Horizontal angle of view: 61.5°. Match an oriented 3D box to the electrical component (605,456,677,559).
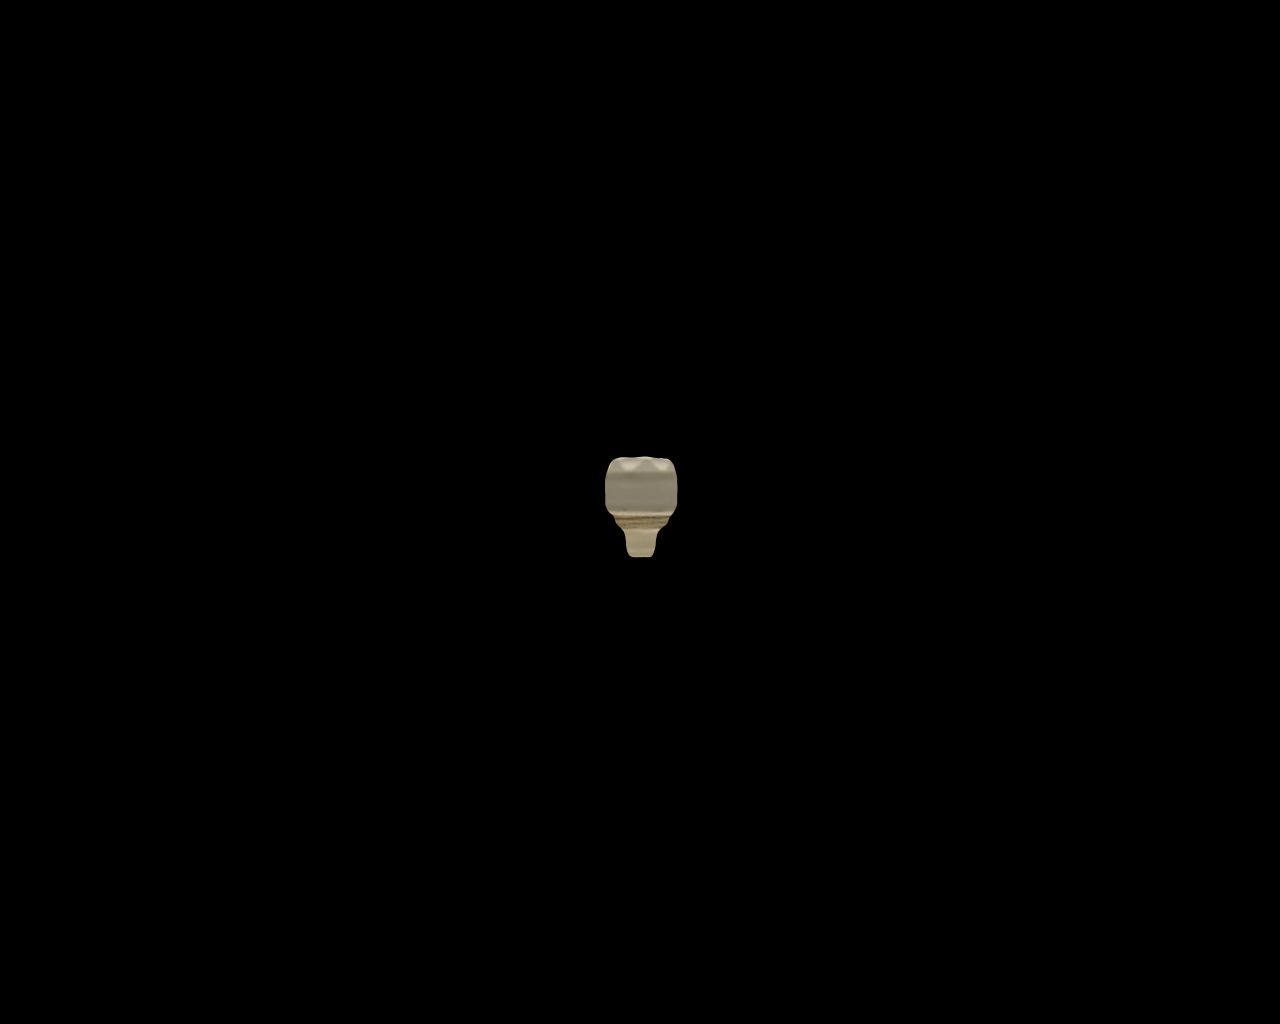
[{"bbox_3d":[0.001,-0.003,0.650,0.043,0.062,0.043,0,0,0],"label":"electrical component"}]
